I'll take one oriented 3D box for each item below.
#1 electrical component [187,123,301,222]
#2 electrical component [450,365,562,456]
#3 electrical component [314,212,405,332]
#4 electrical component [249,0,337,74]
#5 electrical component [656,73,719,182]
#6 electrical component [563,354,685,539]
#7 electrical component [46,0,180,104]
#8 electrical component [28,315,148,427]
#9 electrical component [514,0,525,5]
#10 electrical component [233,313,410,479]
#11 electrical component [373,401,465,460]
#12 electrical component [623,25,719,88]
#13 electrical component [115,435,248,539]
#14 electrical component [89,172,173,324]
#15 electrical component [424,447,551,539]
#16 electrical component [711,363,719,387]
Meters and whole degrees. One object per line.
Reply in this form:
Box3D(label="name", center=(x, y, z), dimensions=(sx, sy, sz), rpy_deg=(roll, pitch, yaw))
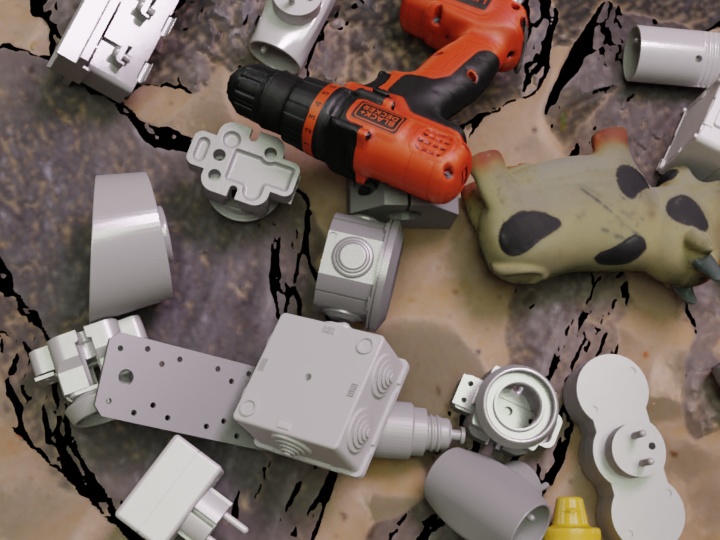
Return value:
Box3D(label="electrical component", center=(-0.084, -0.067, 0.777), dimensions=(0.078, 0.057, 0.058), rpy_deg=(19, 75, 0))
Box3D(label="electrical component", center=(0.106, 0.097, 0.753), dimensions=(0.078, 0.057, 0.058), rpy_deg=(24, 76, 1))
Box3D(label="electrical component", center=(0.000, 0.000, 0.757), dimensions=(0.051, 0.080, 0.080), rpy_deg=(13, 76, 4))
Box3D(label="electrical component", center=(-0.047, -0.197, 0.800), dimensions=(0.043, 0.079, 0.077), rpy_deg=(25, 76, 1))
Box3D(label="electrical component", center=(0.273, -0.099, 0.795), dimensions=(0.061, 0.096, 0.061), rpy_deg=(27, 76, 2))
Box3D(label="electrical component", center=(0.187, 0.126, 0.745), dimensions=(0.052, 0.073, 0.138), rpy_deg=(-12, 77, -8))
Box3D(label="electrical component", center=(-0.172, -0.190, 0.795), dimensions=(0.063, 0.079, 0.121), rpy_deg=(29, 75, -20))
Box3D(label="electrical component", center=(-0.179, 0.072, 0.735), dimensions=(0.078, 0.058, 0.057), rpy_deg=(-20, 76, -10))
Box3D(label="electrical component", center=(0.063, -0.281, 0.840), dimensions=(0.186, 0.060, 0.105), rpy_deg=(34, 76, 4))
Box3D(label="electrical component", center=(-0.027, 0.082, 0.726), dimensions=(0.100, 0.048, 0.099), rpy_deg=(12, 65, 29))
Box3D(label="electrical component", center=(0.034, 0.113, 0.752), dimensions=(0.078, 0.040, 0.040), rpy_deg=(5, 76, -4))
Box3D(label="electrical component", center=(0.251, -0.165, 0.837), dimensions=(0.081, 0.043, 0.043), rpy_deg=(4, 76, -4))
Box3D(label="electrical component", center=(-0.112, 0.161, 0.724), dimensions=(0.077, 0.047, 0.065), rpy_deg=(36, 76, 4))
Box3D(label="electrical component", center=(-0.164, -0.017, 0.738), dimensions=(0.064, 0.099, 0.099), rpy_deg=(-12, 78, -14))
Box3D(label="electrical component", center=(0.098, 0.154, 0.738), dimensions=(0.079, 0.043, 0.077), rpy_deg=(-13, 31, -43))
Box3D(label="electrical component", center=(0.287, 0.092, 0.779), dimensions=(0.040, 0.040, 0.078), rpy_deg=(-23, 80, -10))
